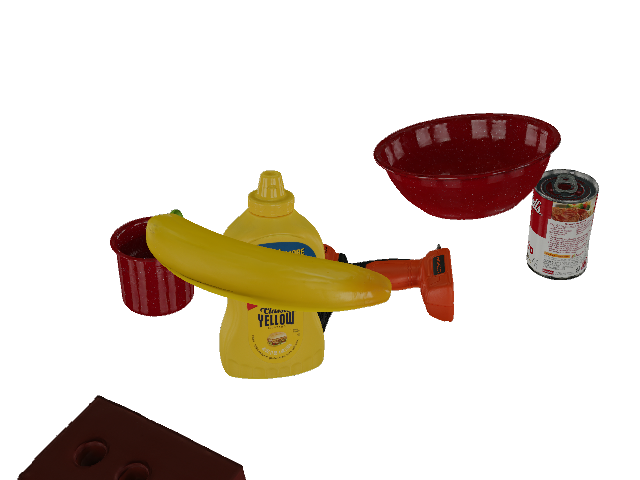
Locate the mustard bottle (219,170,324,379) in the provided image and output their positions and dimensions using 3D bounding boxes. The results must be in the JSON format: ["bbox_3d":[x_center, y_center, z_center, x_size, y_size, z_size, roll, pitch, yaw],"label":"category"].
[{"bbox_3d":[-0.044,0.029,0.961,0.096,0.192,0.058,-4,24,-11],"label":"mustard bottle"}]

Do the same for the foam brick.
[{"bbox_3d":[-0.073,0.111,0.435,0.078,0.051,0.052,20,45,25],"label":"foam brick"}]

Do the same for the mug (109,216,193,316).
[{"bbox_3d":[-0.193,0.026,1.199,0.117,0.081,0.093,26,41,35],"label":"mug"}]

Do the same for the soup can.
[{"bbox_3d":[0.260,-0.017,1.153,0.068,0.102,0.068,-1,34,1],"label":"soup can"}]

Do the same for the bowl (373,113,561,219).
[{"bbox_3d":[0.130,-0.061,0.935,0.162,0.055,0.162,-8,23,3],"label":"bowl"}]

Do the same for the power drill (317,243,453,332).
[{"bbox_3d":[0.059,0.058,1.235,0.187,0.057,0.184,0,28,5],"label":"power drill"}]

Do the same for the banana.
[{"bbox_3d":[-0.050,0.012,0.694,0.198,0.037,0.069,20,37,34],"label":"banana"}]
